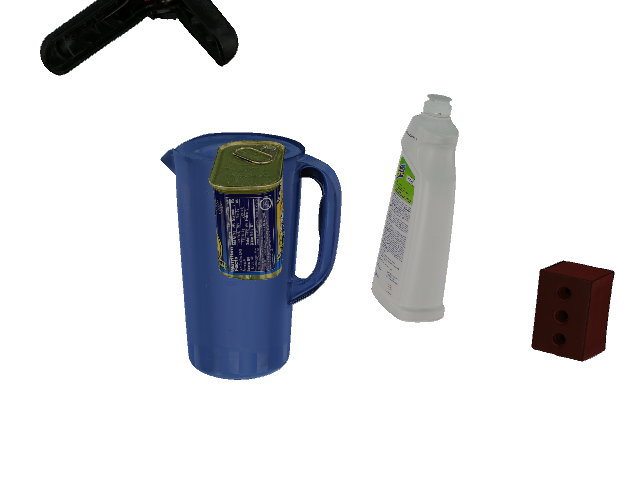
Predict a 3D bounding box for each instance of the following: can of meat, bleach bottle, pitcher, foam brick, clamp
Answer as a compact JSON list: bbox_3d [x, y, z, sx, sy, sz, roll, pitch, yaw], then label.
[{"bbox_3d":[-0.058,-0.026,0.877,0.057,0.084,0.102,-1,26,1],"label":"can of meat"},{"bbox_3d":[0.118,-0.040,1.222,0.068,0.251,0.103,0,21,-23],"label":"bleach bottle"},{"bbox_3d":[-0.073,0.016,1.096,0.144,0.243,0.149,-9,21,-29],"label":"pitcher"},{"bbox_3d":[0.229,0.063,0.968,0.053,0.078,0.051,13,18,35],"label":"foam brick"},{"bbox_3d":[-0.094,-0.158,0.683,0.120,0.171,0.039,9,-43,11],"label":"clamp"}]
